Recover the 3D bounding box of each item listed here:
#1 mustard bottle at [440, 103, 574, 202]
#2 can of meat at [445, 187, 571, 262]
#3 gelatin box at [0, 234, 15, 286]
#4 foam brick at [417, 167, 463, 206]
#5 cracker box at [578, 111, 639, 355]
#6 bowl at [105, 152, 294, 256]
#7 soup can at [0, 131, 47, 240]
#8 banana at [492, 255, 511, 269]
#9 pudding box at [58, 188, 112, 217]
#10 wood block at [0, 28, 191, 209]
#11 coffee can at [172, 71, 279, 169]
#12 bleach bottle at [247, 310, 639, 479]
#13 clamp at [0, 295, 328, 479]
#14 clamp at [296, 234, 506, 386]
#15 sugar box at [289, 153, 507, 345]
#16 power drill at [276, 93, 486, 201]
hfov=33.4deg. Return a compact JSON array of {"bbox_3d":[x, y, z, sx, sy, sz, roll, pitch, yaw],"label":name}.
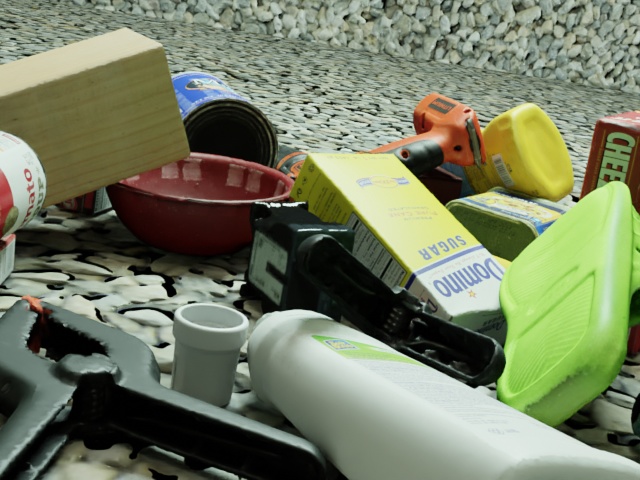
[{"bbox_3d":[0.166,-0.066,1.063,0.058,0.096,0.192,-29,4,-27],"label":"mustard bottle"},{"bbox_3d":[0.168,-0.007,0.953,0.102,0.057,0.083,20,20,34],"label":"can of meat"},{"bbox_3d":[-0.239,0.014,0.670,0.073,0.030,0.089,9,15,-4],"label":"gelatin box"},{"bbox_3d":[0.098,-0.047,1.060,0.053,0.051,0.078,3,16,-20],"label":"foam brick"},{"bbox_3d":[0.263,-0.017,0.844,0.072,0.164,0.213,16,16,29],"label":"cracker box"},{"bbox_3d":[-0.101,-0.027,0.853,0.162,0.055,0.162,7,17,-2],"label":"bowl"},{"bbox_3d":[-0.215,-0.025,0.639,0.068,0.068,0.102,12,18,7],"label":"soup can"},{"bbox_3d":[0.083,0.030,0.812,0.197,0.037,0.070,-2,42,-32],"label":"banana"},{"bbox_3d":[-0.179,-0.075,0.918,0.039,0.090,0.113,16,16,16],"label":"pudding box"},{"bbox_3d":[-0.211,-0.078,0.774,0.205,0.090,0.091,-22,28,-21],"label":"wood block"},{"bbox_3d":[-0.108,-0.099,1.023,0.102,0.103,0.140,4,17,-21],"label":"coffee can"},{"bbox_3d":[0.039,0.087,0.522,0.102,0.068,0.251,17,5,-32],"label":"bleach bottle"},{"bbox_3d":[-0.102,0.078,0.516,0.164,0.036,0.210,3,17,-25],"label":"clamp"},{"bbox_3d":[0.037,0.041,0.607,0.120,0.039,0.171,39,-9,1],"label":"clamp"},{"bbox_3d":[0.063,0.005,0.757,0.093,0.048,0.176,-5,40,-42],"label":"sugar box"},{"bbox_3d":[0.046,-0.077,1.006,0.187,0.057,0.185,-25,27,-12],"label":"power drill"}]
